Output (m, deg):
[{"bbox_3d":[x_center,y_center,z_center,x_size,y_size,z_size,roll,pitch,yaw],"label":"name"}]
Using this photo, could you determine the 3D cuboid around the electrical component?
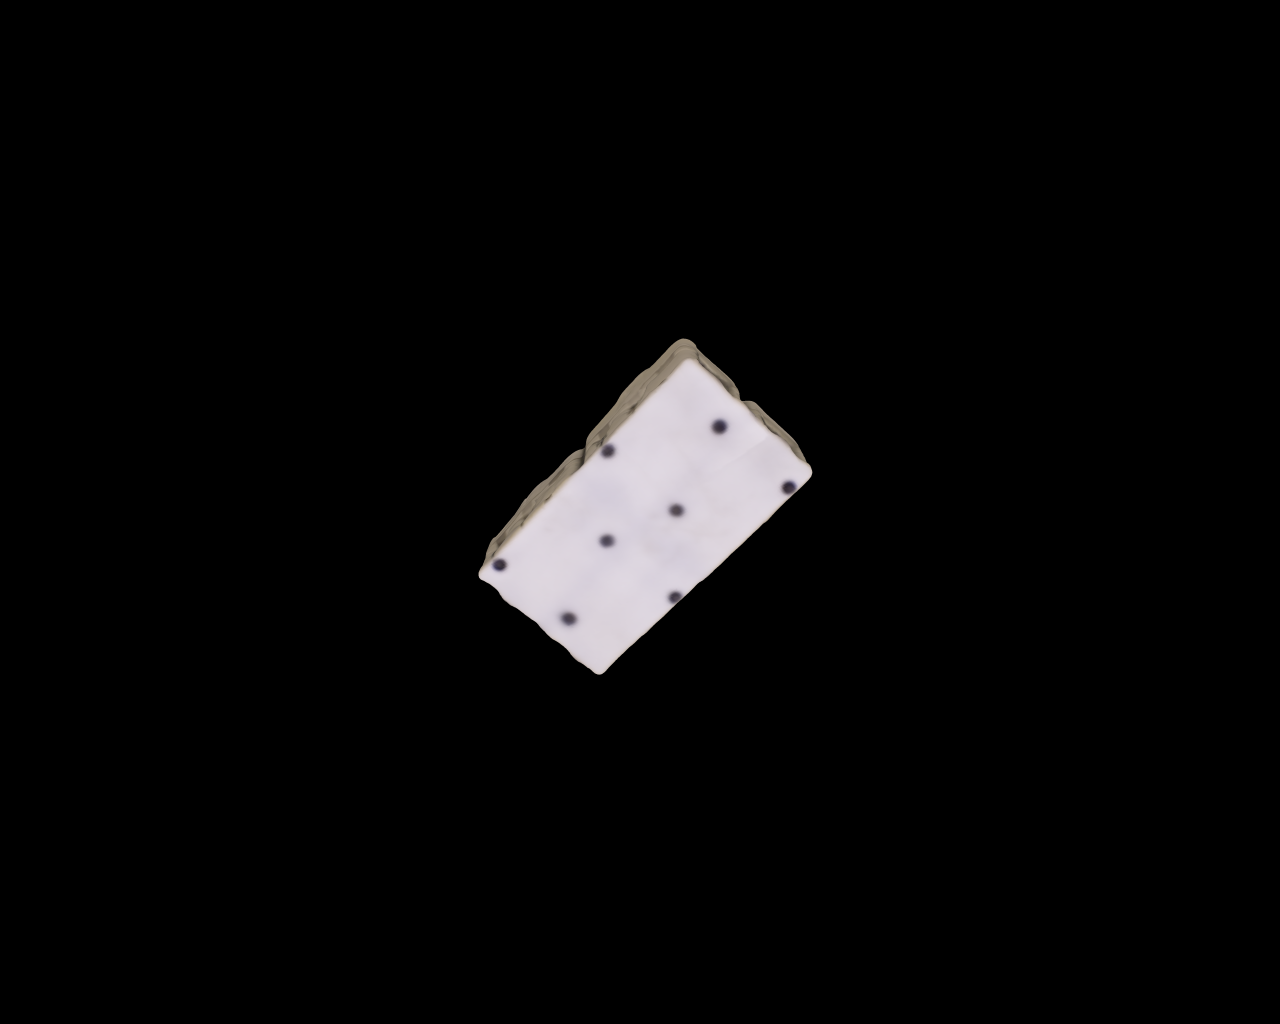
[{"bbox_3d":[0.001,-0.003,0.650,0.105,0.186,0.060,41,15,-14],"label":"electrical component"}]
